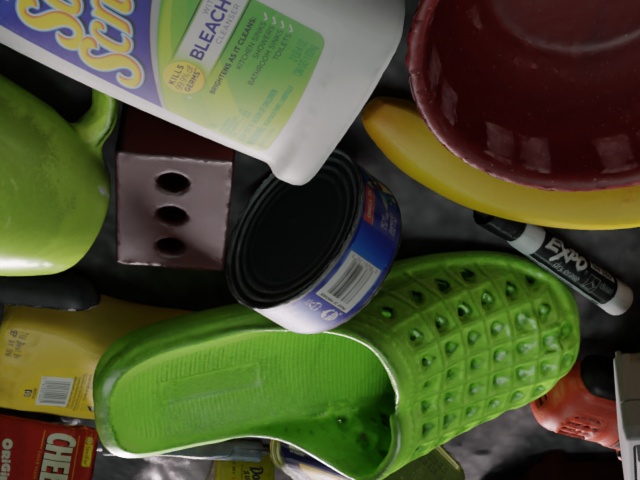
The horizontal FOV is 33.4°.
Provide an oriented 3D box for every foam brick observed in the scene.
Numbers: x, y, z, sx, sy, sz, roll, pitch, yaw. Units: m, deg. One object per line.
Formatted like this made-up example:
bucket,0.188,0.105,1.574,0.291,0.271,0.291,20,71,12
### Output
foam brick,-0.067,-0.029,0.495,0.053,0.051,0.078,4,139,-6

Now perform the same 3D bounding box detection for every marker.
marker,0.124,0.008,0.568,0.121,0.020,0.020,31,130,-31

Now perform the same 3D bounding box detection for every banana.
banana,0.116,-0.036,0.508,0.197,0.037,0.070,1,122,-4

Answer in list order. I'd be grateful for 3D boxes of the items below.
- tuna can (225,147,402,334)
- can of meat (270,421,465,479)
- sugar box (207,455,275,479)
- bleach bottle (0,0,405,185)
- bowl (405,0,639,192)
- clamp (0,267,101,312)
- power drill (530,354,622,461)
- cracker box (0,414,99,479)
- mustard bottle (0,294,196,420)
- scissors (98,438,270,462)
tuna can,-0.003,0.001,0.506,0.086,0.086,0.033,-31,133,30
can of meat,0.032,0.140,0.663,0.084,0.057,0.102,9,153,42
sugar box,-0.070,0.229,0.765,0.048,0.093,0.176,8,139,-10
bleach bottle,-0.099,-0.106,0.400,0.250,0.068,0.103,19,135,-18
bowl,0.113,-0.093,0.423,0.162,0.055,0.162,-1,139,-1
clamp,-0.195,0.019,0.525,0.171,0.039,0.120,43,100,-12
power drill,0.243,0.075,0.619,0.184,0.057,0.188,14,137,-16
cracker box,-0.255,0.137,0.642,0.213,0.072,0.164,13,157,-17
mustard bottle,-0.088,0.075,0.611,0.191,0.058,0.096,12,140,-14
scissors,-0.067,0.137,0.702,0.096,0.016,0.201,-6,165,43
